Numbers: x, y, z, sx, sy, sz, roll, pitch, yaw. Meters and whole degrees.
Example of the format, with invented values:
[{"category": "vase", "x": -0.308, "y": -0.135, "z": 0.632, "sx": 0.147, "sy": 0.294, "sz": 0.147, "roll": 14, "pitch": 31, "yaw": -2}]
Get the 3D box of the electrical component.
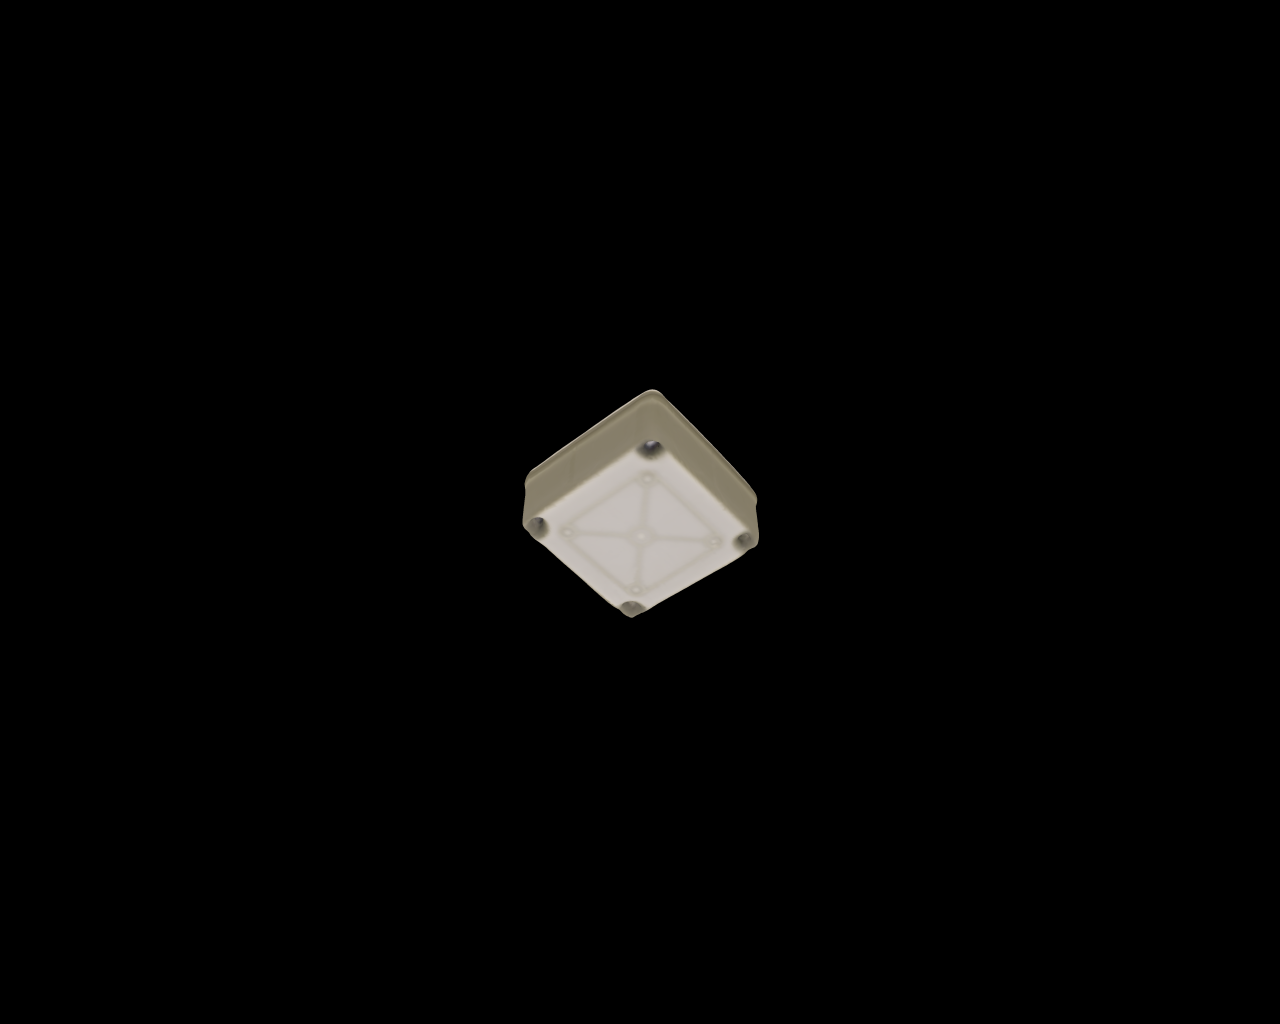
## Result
[{"category": "electrical component", "x": 0.001, "y": -0.003, "z": 0.650, "sx": 0.108, "sy": 0.056, "sz": 0.108, "roll": -33, "pitch": -58, "yaw": 24}]
